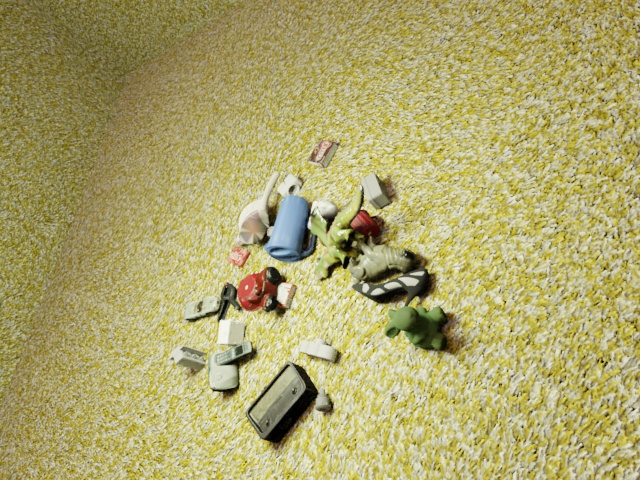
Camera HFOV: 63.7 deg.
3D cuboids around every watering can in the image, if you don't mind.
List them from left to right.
[{"bbox_3d":[-0.252,-0.116,2.107,0.345,0.103,0.227,-58,19,10],"label":"watering can"}]

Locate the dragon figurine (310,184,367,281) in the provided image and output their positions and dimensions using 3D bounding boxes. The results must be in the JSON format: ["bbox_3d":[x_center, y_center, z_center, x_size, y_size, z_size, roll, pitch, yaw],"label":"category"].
[{"bbox_3d":[0.042,-0.033,1.727,0.245,0.123,0.403,29,122,39],"label":"dragon figurine"}]

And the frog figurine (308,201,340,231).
[{"bbox_3d":[0.006,-0.096,1.898,0.135,0.122,0.162,-51,51,31],"label":"frog figurine"}]
